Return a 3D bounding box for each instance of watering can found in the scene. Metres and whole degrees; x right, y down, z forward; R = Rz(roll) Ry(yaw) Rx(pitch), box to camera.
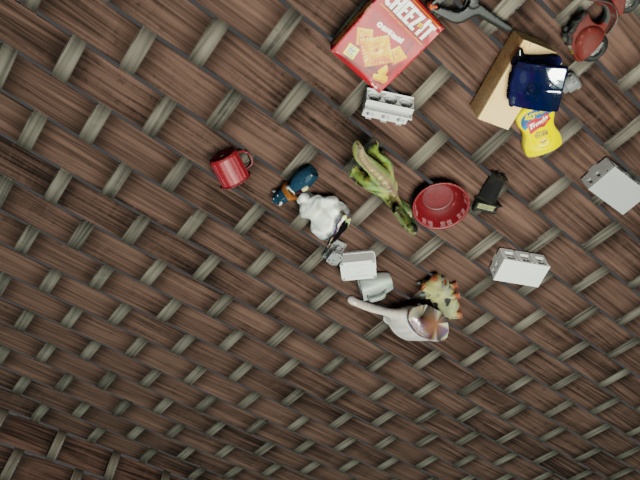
[{"bbox_3d":[0.272,0.259,1.689,0.346,0.106,0.222,26,159,-15],"label":"watering can"}]

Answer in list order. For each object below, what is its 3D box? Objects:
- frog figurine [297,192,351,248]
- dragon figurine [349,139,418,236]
[{"bbox_3d":[0.005,-0.075,1.499,0.161,0.124,0.134,38,136,18],"label":"frog figurine"},{"bbox_3d":[0.182,-0.121,1.327,0.121,0.409,0.244,-40,79,10],"label":"dragon figurine"}]
